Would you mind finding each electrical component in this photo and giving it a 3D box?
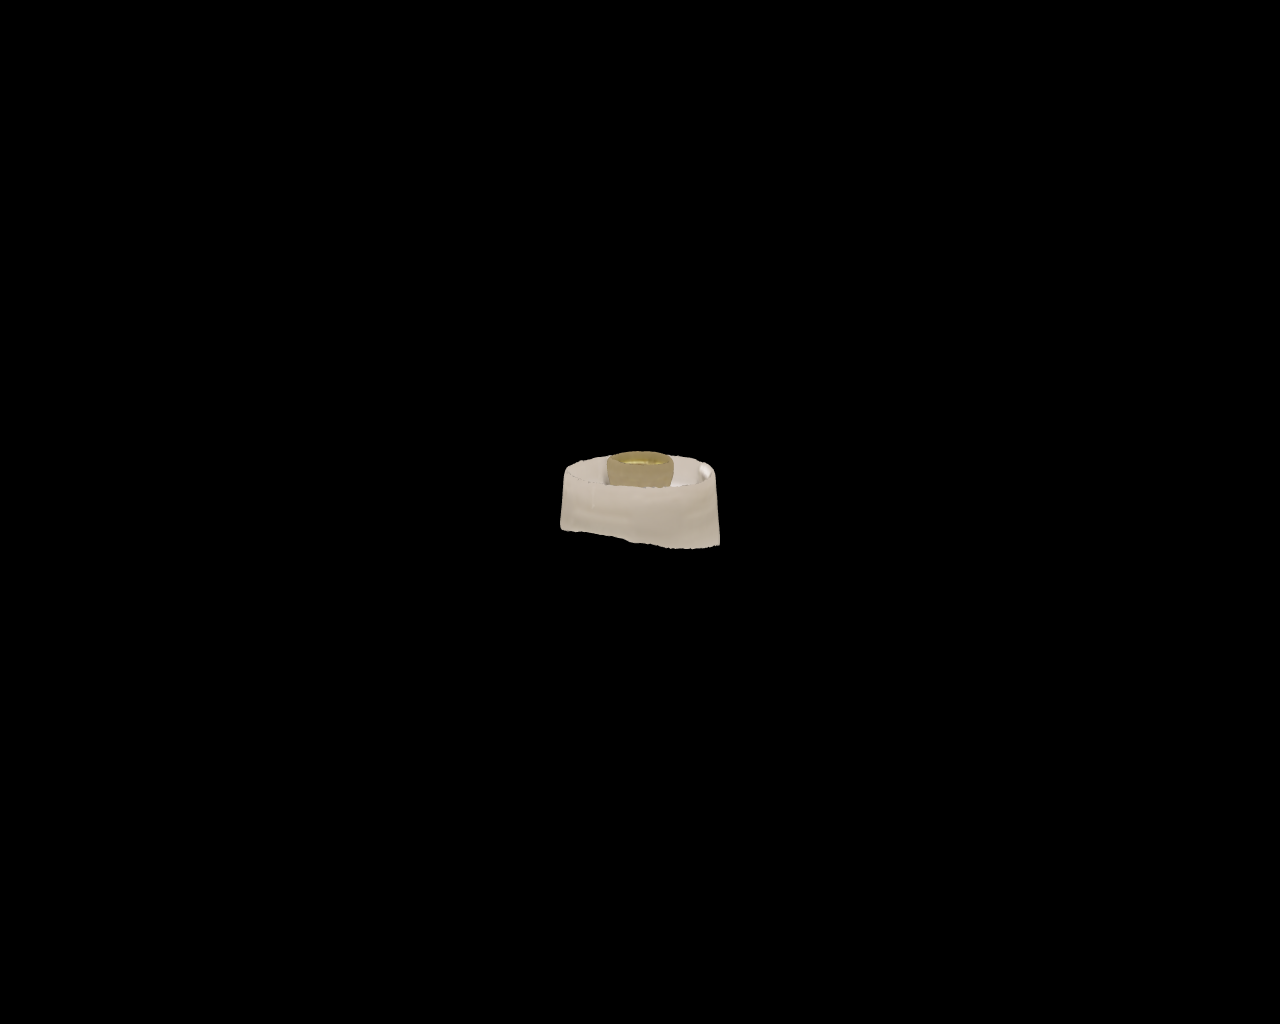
[{"bbox_3d":[0.001,-0.003,0.650,0.099,0.064,0.099,0,16,0],"label":"electrical component"}]
